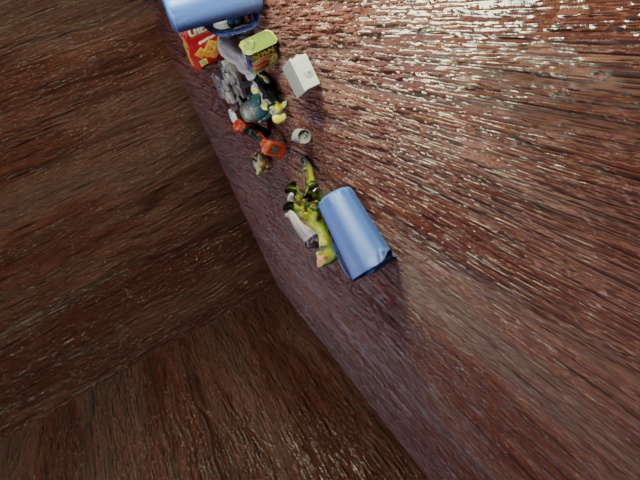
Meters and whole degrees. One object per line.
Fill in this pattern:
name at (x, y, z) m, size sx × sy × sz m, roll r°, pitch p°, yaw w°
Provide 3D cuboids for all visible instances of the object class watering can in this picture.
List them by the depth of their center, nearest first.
watering can at (-0.061, -0.068, 1.963) m, size 0.225 × 0.105 × 0.343 m, roll 59°, pitch 166°, yaw 7°

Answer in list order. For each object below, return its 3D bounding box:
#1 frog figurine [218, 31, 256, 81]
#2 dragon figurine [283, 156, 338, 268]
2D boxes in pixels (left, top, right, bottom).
frog figurine at (-0.256, -0.582, 1.633) m, size 0.138 × 0.124 × 0.156 m, roll 23°, pitch 132°, yaw 39°
dragon figurine at (0.005, -0.081, 1.609) m, size 0.239 × 0.121 × 0.421 m, roll 50°, pitch -153°, yaw -32°
